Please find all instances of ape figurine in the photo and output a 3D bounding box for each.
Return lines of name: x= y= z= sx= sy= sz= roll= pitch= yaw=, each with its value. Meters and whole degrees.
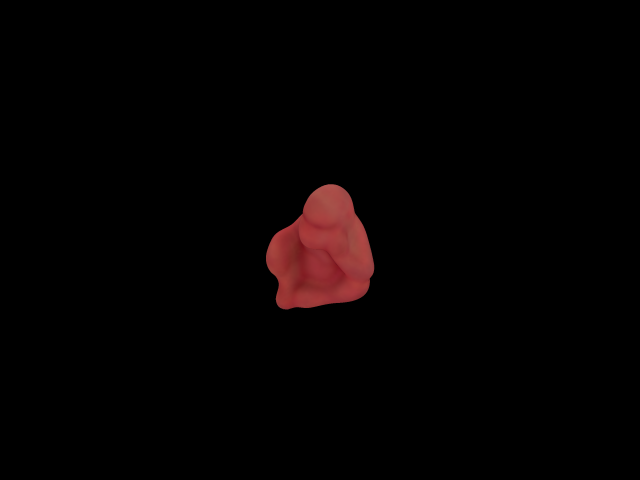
ape figurine: x=0.004 y=0.001 z=0.400 sx=0.077 sy=0.092 sz=0.076 roll=27 pitch=49 yaw=27
